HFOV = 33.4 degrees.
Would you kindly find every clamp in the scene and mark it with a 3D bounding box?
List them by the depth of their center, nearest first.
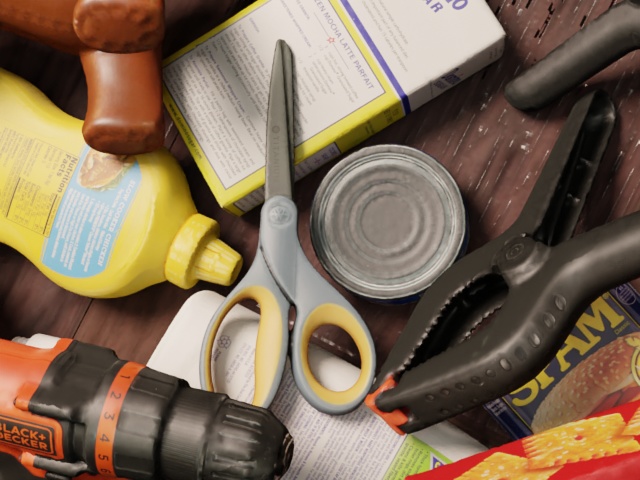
[{"bbox_3d":[0.104,0.010,0.516,0.210,0.164,0.036,-41,114,9],"label":"clamp"},{"bbox_3d":[0.164,-0.118,0.533,0.172,0.039,0.120,15,98,46],"label":"clamp"}]

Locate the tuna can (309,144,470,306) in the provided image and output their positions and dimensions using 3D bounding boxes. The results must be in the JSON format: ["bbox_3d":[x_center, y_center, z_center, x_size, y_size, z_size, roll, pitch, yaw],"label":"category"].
[{"bbox_3d":[0.037,-0.008,0.576,0.086,0.033,0.086,-1,83,9],"label":"tuna can"}]

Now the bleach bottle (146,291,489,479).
[{"bbox_3d":[0.023,0.127,0.552,0.251,0.068,0.102,30,89,8],"label":"bleach bottle"}]

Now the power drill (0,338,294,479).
[{"bbox_3d":[-0.107,0.135,0.526,0.184,0.057,0.188,13,122,11],"label":"power drill"}]

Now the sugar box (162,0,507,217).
[{"bbox_3d":[0.003,-0.097,0.585,0.176,0.048,0.093,-30,80,2],"label":"sugar box"}]

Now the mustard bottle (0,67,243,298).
[{"bbox_3d":[-0.131,-0.022,0.591,0.192,0.058,0.096,24,95,11],"label":"mustard bottle"}]

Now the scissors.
[{"bbox_3d":[-0.004,0.001,0.539,0.096,0.016,0.201,16,77,1],"label":"scissors"}]

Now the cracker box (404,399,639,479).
[{"bbox_3d":[0.164,0.157,0.482,0.213,0.072,0.164,-17,100,-4],"label":"cracker box"}]

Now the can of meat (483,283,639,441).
[{"bbox_3d":[0.135,0.071,0.542,0.102,0.057,0.084,-42,82,3],"label":"can of meat"}]
